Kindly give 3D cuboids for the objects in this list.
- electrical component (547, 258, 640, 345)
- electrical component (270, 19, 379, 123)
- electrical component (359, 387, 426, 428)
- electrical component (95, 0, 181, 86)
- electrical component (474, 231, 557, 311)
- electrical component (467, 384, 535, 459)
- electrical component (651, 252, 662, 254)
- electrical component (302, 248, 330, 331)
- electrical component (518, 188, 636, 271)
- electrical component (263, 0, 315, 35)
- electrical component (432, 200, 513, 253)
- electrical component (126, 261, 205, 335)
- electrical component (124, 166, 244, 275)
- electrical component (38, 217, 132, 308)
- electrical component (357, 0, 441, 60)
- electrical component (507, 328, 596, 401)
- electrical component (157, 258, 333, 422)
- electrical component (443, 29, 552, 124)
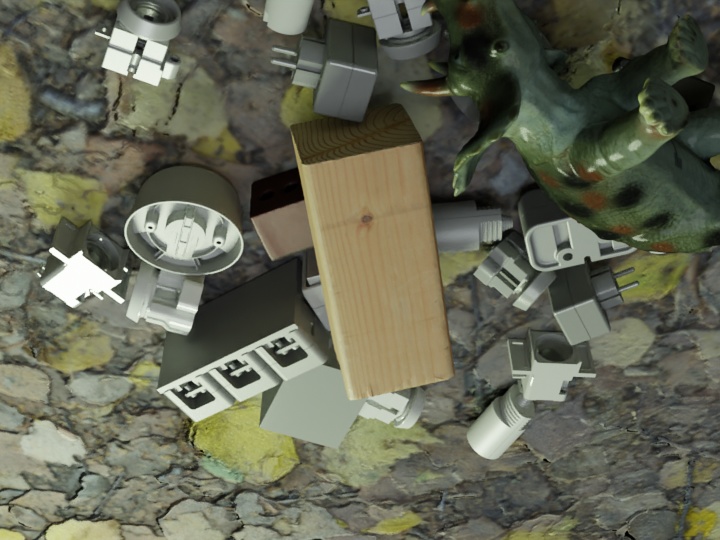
[{"bbox_3d":[0.212,0.019,0.966,0.077,0.065,0.047,-22,128,17],"label":"electrical component"},{"bbox_3d":[-0.030,-0.154,0.810,0.077,0.065,0.047,11,129,-11],"label":"electrical component"},{"bbox_3d":[0.032,0.128,1.070,0.055,0.048,0.066,27,125,-13],"label":"electrical component"},{"bbox_3d":[-0.162,-0.176,0.803,0.066,0.048,0.055,18,136,-16],"label":"electrical component"},{"bbox_3d":[0.139,0.002,0.949,0.055,0.066,0.048,42,125,8],"label":"electrical component"},{"bbox_3d":[0.148,0.151,1.094,0.043,0.043,0.081,22,127,-19],"label":"electrical component"},{"bbox_3d":[0.257,-0.043,0.927,0.040,0.046,0.040,-1,131,-1],"label":"electrical component"},{"bbox_3d":[0.000,0.000,0.947,0.096,0.061,0.061,-19,129,15],"label":"electrical component"},{"bbox_3d":[0.186,-0.044,0.916,0.095,0.059,0.053,-13,130,9],"label":"electrical component"},{"bbox_3d":[-0.051,-0.201,0.788,0.040,0.040,0.046,10,135,-10],"label":"electrical component"},{"bbox_3d":[0.091,-0.038,0.929,0.081,0.043,0.043,-5,131,3],"label":"electrical component"},{"bbox_3d":[-0.175,0.024,0.962,0.057,0.058,0.078,16,165,-11],"label":"electrical component"},{"bbox_3d":[-0.147,-0.038,0.909,0.099,0.064,0.099,-1,131,-1],"label":"electrical component"},{"bbox_3d":[-0.246,-0.002,0.952,0.064,0.042,0.081,-32,124,25],"label":"electrical component"},{"bbox_3d":[0.033,-0.189,0.796,0.066,0.048,0.055,-13,122,9],"label":"electrical component"},{"bbox_3d":[0.184,0.094,1.047,0.081,0.042,0.063,3,134,-3],"label":"electrical component"},{"bbox_3d":[-0.103,0.067,0.984,0.150,0.089,0.061,-26,126,20],"label":"electrical component"},{"bbox_3d":[0.097,-0.162,0.821,0.077,0.043,0.079,-37,122,26],"label":"electrical component"}]
